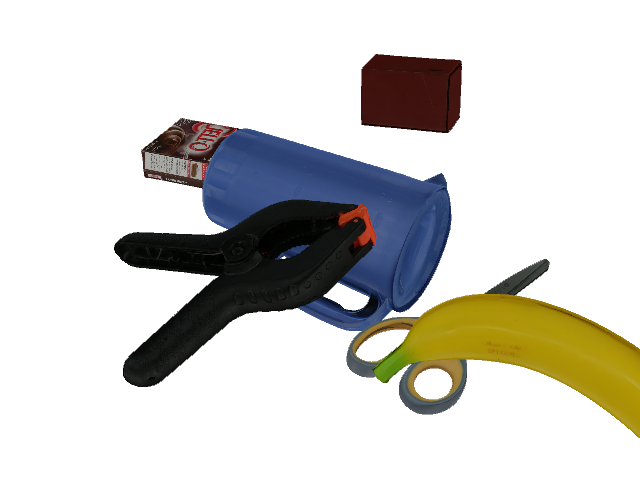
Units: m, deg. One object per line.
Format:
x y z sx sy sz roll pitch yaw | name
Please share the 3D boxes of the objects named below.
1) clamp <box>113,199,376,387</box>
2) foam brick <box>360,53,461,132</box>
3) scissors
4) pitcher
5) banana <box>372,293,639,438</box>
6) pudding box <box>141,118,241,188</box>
-0.050 0.026 0.647 0.171 0.120 0.039 -15 -39 12 | clamp
0.077 -0.126 0.910 0.078 0.051 0.053 8 25 17 | foam brick
0.117 0.072 0.800 0.201 0.016 0.096 -16 48 -22 | scissors
-0.001 -0.020 1.088 0.243 0.145 0.149 21 26 23 | pitcher
0.131 0.073 0.573 0.198 0.070 0.037 18 12 14 | banana
-0.145 -0.103 1.252 0.090 0.039 0.113 11 31 15 | pudding box
